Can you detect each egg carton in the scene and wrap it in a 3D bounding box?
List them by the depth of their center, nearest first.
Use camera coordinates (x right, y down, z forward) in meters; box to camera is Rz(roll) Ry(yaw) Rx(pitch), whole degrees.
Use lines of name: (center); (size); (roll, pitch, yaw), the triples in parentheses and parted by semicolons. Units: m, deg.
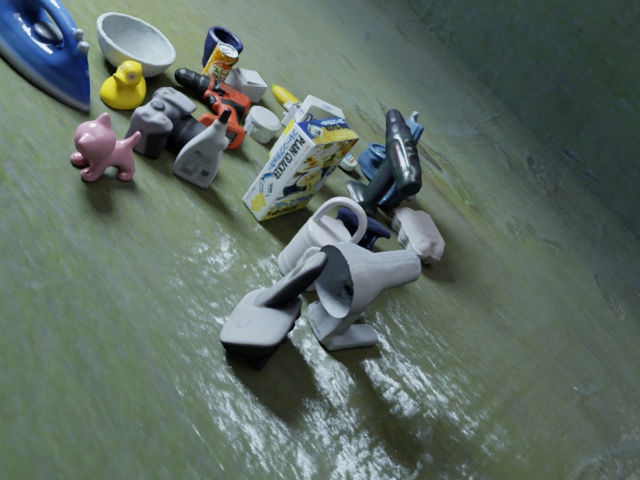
egg carton: (0.238, -0.011, 1.397); (0.108, 0.069, 0.150); (9, 46, -38)

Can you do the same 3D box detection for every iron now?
iron: (-0.483, -0.368, 1.031); (0.258, 0.141, 0.119); (44, 34, 4)

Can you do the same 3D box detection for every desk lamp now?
desk lamp: (0.063, 0.091, 0.987); (0.204, 0.213, 0.117); (3, 49, -42)

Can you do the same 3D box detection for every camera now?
camera: (-0.275, -0.216, 1.100); (0.137, 0.100, 0.143); (35, 35, -8)

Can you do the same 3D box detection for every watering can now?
watering can: (0.011, 0.005, 1.049); (0.101, 0.193, 0.173); (26, 37, -20)

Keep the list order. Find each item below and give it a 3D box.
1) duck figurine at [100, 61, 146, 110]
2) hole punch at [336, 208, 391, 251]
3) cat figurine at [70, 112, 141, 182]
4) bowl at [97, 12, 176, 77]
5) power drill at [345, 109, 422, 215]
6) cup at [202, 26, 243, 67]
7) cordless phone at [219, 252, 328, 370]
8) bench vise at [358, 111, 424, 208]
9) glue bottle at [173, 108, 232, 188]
duck figurine: (-0.375, -0.312, 1.123); (0.077, 0.086, 0.105); (40, 34, -1)
hole punch: (0.087, -0.028, 1.250); (0.109, 0.091, 0.101); (19, 40, -29)
cat figurine: (-0.353, -0.157, 0.944); (0.128, 0.117, 0.067); (-14, 61, -50)
bowl: (-0.395, -0.397, 1.208); (0.168, 0.074, 0.167); (26, 37, -21)
power drill: (0.155, -0.172, 1.371); (0.076, 0.208, 0.229); (11, 44, -36)
cup: (-0.241, -0.447, 1.394); (0.092, 0.094, 0.117); (-3, 53, -45)
cordless phone: (-0.064, 0.098, 0.882); (0.094, 0.184, 0.148); (36, 35, -8)
bench vise: (0.208, -0.199, 1.443); (0.122, 0.219, 0.207); (-14, 62, -50)
glue bottle: (-0.205, -0.175, 1.059); (0.078, 0.173, 0.037); (28, 36, -18)
